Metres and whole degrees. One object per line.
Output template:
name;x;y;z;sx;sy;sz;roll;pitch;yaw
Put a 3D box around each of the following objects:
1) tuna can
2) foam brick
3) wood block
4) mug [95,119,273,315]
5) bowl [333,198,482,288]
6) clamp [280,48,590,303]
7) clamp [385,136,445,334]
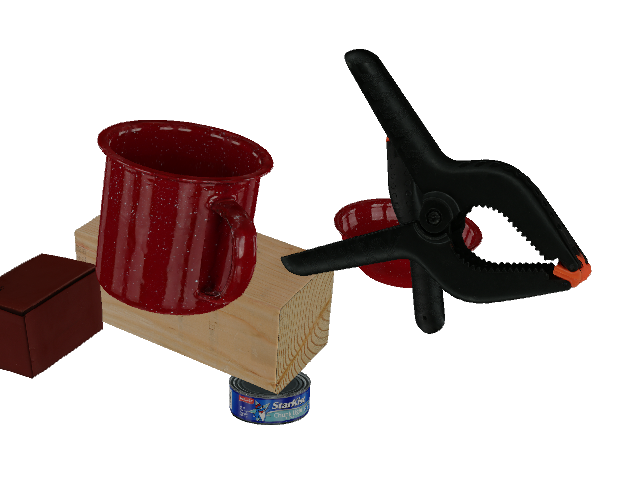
tuna can;-0.053;0.162;1.115;0.086;0.034;0.086;1;14;-1
foam brick;-0.196;0.050;0.742;0.053;0.051;0.078;12;28;27
wood block;-0.101;0.041;0.919;0.206;0.090;0.090;19;34;23
mug;-0.070;-0.007;0.569;0.093;0.081;0.117;-8;29;-39
bowl;0.092;0.008;1.166;0.162;0.055;0.162;5;24;-2
clamp;0.078;-0.028;0.701;0.210;0.165;0.036;18;17;24
clamp;0.089;-0.006;0.921;0.039;0.171;0.120;-16;18;19
